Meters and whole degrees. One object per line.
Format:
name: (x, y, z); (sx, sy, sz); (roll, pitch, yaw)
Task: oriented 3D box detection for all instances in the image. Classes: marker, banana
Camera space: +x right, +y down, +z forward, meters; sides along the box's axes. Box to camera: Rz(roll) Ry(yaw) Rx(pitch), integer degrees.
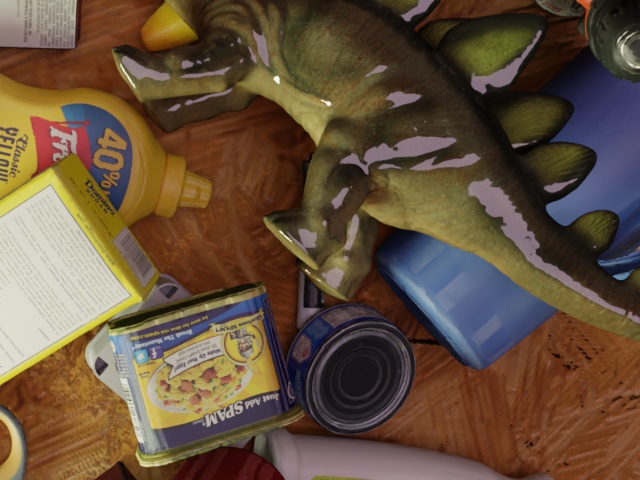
marker: (-0.005, 0.001, 0.729); (0.020, 0.020, 0.121); (1, 94, -15)
banana: (-0.049, -0.203, 0.697); (0.069, 0.037, 0.198); (23, 87, 1)

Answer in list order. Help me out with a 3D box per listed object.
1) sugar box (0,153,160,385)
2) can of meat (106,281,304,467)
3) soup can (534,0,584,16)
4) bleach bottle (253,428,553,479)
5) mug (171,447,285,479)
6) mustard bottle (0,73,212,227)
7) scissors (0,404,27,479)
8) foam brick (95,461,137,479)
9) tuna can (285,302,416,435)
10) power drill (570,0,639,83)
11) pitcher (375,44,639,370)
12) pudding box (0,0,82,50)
sugar box: (-0.194, 0.033, 0.634); (0.176, 0.048, 0.093); (-29, 102, 16)
can of meat: (-0.070, 0.077, 0.637); (0.102, 0.057, 0.084); (-16, 96, -14)
soup can: (0.190, -0.192, 0.726); (0.068, 0.102, 0.068); (-1, 94, -15)
bleach bottle: (0.077, 0.186, 0.742); (0.250, 0.068, 0.102); (5, 98, -17)
mug: (-0.073, 0.173, 0.634); (0.117, 0.081, 0.093); (13, 110, 8)
mustard bottle: (-0.161, -0.049, 0.662); (0.191, 0.058, 0.096); (13, 100, -16)
scissors: (-0.187, 0.182, 0.694); (0.201, 0.016, 0.096); (40, 83, -14)
foam brick: (-0.124, 0.194, 0.693); (0.053, 0.051, 0.078); (-37, 102, -11)
tuna can: (0.021, 0.088, 0.723); (0.086, 0.034, 0.086); (-8, 110, -23)
power drill: (0.120, -0.164, 0.587); (0.187, 0.184, 0.057); (40, 113, -3)
pitcher: (0.163, -0.024, 0.704); (0.243, 0.149, 0.145); (-41, 86, -3)
pudding box: (-0.198, -0.161, 0.632); (0.113, 0.039, 0.090); (-3, 129, -20)
